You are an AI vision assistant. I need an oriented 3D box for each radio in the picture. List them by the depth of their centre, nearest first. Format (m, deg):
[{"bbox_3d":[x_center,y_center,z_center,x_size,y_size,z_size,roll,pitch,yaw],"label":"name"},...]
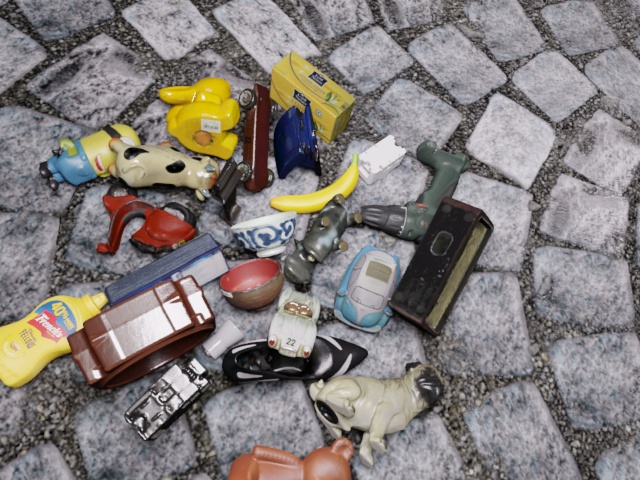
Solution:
[{"bbox_3d":[0.213,0.046,0.933,0.073,0.131,0.229,25,86,30],"label":"radio"}]

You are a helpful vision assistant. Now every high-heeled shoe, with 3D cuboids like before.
[{"bbox_3d":[-0.033,0.187,0.873,0.249,0.145,0.086,-8,70,-9],"label":"high-heeled shoe"}]

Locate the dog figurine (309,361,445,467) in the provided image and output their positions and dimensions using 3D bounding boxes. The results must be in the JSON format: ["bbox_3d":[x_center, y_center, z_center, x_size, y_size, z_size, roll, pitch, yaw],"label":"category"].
[{"bbox_3d":[0.099,0.251,0.903,0.172,0.121,0.190,45,55,8],"label":"dog figurine"}]

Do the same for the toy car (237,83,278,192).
[{"bbox_3d":[-0.124,-0.192,1.021,0.053,0.089,0.202,1,90,31],"label":"toy car"}]

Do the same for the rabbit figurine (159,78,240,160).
[{"bbox_3d":[-0.229,-0.254,1.061,0.162,0.121,0.173,3,53,3],"label":"rabbit figurine"}]

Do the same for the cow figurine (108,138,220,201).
[{"bbox_3d":[-0.272,-0.129,0.979,0.195,0.085,0.127,-2,30,-39],"label":"cow figurine"}]

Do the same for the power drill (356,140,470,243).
[{"bbox_3d":[0.204,-0.091,1.056,0.232,0.086,0.207,20,63,-1],"label":"power drill"}]

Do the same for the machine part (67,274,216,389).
[{"bbox_3d":[-0.264,0.146,0.827,0.201,0.201,0.087,-27,77,-18],"label":"machine part"}]

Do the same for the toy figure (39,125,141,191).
[{"bbox_3d":[-0.423,-0.157,0.997,0.180,0.082,0.089,-23,75,-13],"label":"toy figure"}]

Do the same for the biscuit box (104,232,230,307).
[{"bbox_3d":[-0.261,0.067,0.921,0.203,0.059,0.063,-29,39,-15],"label":"biscuit box"}]

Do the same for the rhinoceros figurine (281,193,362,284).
[{"bbox_3d":[-0.002,-0.003,0.978,0.073,0.112,0.190,47,52,-18],"label":"rhinoceros figurine"}]

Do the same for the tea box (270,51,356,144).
[{"bbox_3d":[-0.018,-0.289,1.097,0.170,0.098,0.068,40,68,11],"label":"tea box"}]

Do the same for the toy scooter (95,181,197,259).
[{"bbox_3d":[-0.320,-0.019,0.957,0.184,0.075,0.135,23,66,5],"label":"toy scooter"}]

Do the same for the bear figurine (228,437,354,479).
[{"bbox_3d":[-0.038,0.376,0.810,0.196,0.132,0.120,0,101,-3],"label":"bear figurine"}]

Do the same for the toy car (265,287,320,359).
[{"bbox_3d":[-0.041,0.133,0.881,0.073,0.202,0.056,18,105,-2],"label":"toy car"}]

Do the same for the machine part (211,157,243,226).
[{"bbox_3d":[-0.166,-0.083,0.969,0.039,0.138,0.084,14,58,3],"label":"machine part"}]

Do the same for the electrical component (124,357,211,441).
[{"bbox_3d":[-0.232,0.245,0.839,0.058,0.115,0.134,44,69,6],"label":"electrical component"}]

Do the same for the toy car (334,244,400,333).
[{"bbox_3d":[0.096,0.078,0.960,0.109,0.103,0.161,24,69,1],"label":"toy car"}]

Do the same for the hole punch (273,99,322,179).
[{"bbox_3d":[-0.047,-0.189,1.046,0.092,0.115,0.142,-5,68,-2],"label":"hole punch"}]
